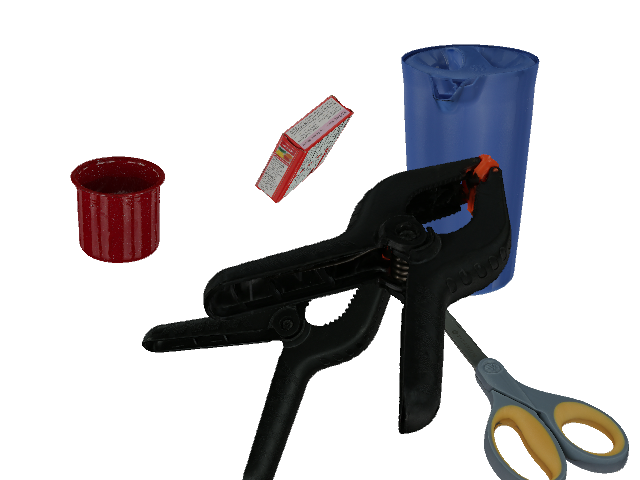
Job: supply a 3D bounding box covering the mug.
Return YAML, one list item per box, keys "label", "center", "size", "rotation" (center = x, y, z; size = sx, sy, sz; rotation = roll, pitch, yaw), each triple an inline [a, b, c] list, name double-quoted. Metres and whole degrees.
- label: "mug"
  center: [-0.205, -0.036, 1.093]
  size: [0.093, 0.081, 0.117]
  rotation: [1, 28, -6]

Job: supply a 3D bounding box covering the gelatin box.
- label: "gelatin box"
  center: [-0.015, -0.085, 0.982]
  size: [0.089, 0.030, 0.073]
  rotation: [-45, -8, -44]

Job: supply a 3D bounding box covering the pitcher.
- label: "pitcher"
  center: [0.152, -0.076, 1.092]
  size: [0.149, 0.243, 0.145]
  rotation: [-10, 25, -19]

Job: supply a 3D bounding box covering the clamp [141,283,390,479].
- label: "clamp"
  center: [-0.030, 0.068, 0.828]
  size: [0.165, 0.210, 0.036]
  rotation: [41, -8, 29]

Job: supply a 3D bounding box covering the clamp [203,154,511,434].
- label: "clamp"
  center: [0.044, 0.017, 0.502]
  size: [0.171, 0.039, 0.120]
  rotation: [-34, 60, -30]

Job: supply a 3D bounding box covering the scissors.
- label: "scissors"
  center: [0.132, 0.092, 0.694]
  size: [0.096, 0.016, 0.202]
  rotation: [-1, 33, -6]
